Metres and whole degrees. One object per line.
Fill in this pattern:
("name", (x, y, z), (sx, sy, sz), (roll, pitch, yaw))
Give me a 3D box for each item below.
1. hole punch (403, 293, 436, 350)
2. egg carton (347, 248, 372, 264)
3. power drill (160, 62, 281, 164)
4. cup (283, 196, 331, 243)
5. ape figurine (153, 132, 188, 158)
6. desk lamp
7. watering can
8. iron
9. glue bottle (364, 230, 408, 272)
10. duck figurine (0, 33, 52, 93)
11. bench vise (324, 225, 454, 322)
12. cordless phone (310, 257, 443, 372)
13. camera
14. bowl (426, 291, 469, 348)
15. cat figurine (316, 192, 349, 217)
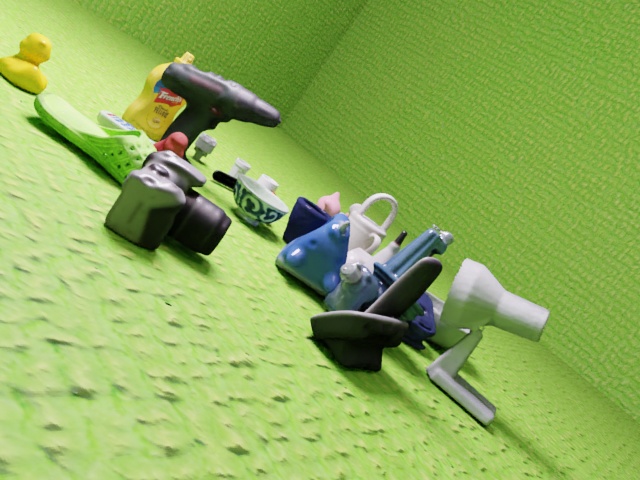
("hole punch", (0.177, 0.143, 1.112), (0.109, 0.091, 0.101), (32, 11, -24))
("egg carton", (0.089, 0.070, 1.207), (0.107, 0.069, 0.150), (38, 10, 7))
("power drill", (-0.219, -0.220, 1.095), (0.230, 0.208, 0.075), (35, 10, -7))
("cup", (-0.021, -0.019, 1.171), (0.117, 0.095, 0.092), (38, 10, 9))
("ape figurine", (-0.255, -0.140, 0.952), (0.078, 0.092, 0.076), (33, 11, -16))
("desk lamp", (0.277, 0.167, 0.993), (0.203, 0.213, 0.118), (40, 11, 18))
("watering can", (0.103, -0.030, 1.349), (0.101, 0.194, 0.172), (24, 16, -50))
("iron", (0.010, 0.004, 1.043), (0.119, 0.141, 0.258), (35, 10, -6))
("glue bottle", (0.107, 0.053, 1.054), (0.037, 0.173, 0.078), (43, 12, 32))
("duck figurine", (-0.477, -0.299, 0.946), (0.078, 0.086, 0.104), (26, 15, -45))
("bench vise", (0.127, 0.065, 0.938), (0.121, 0.219, 0.208), (41, 11, 24))
("cordless phone", (0.086, 0.087, 0.807), (0.094, 0.185, 0.148), (42, 12, 30))
("camera", (-0.181, -0.043, 0.739), (0.137, 0.100, 0.143), (34, 11, -13))
("bowl", (0.253, 0.181, 1.238), (0.167, 0.074, 0.167), (35, 10, -7))
("cat figurine", (0.027, -0.064, 1.462), (0.128, 0.117, 0.067), (25, 15, -48))
